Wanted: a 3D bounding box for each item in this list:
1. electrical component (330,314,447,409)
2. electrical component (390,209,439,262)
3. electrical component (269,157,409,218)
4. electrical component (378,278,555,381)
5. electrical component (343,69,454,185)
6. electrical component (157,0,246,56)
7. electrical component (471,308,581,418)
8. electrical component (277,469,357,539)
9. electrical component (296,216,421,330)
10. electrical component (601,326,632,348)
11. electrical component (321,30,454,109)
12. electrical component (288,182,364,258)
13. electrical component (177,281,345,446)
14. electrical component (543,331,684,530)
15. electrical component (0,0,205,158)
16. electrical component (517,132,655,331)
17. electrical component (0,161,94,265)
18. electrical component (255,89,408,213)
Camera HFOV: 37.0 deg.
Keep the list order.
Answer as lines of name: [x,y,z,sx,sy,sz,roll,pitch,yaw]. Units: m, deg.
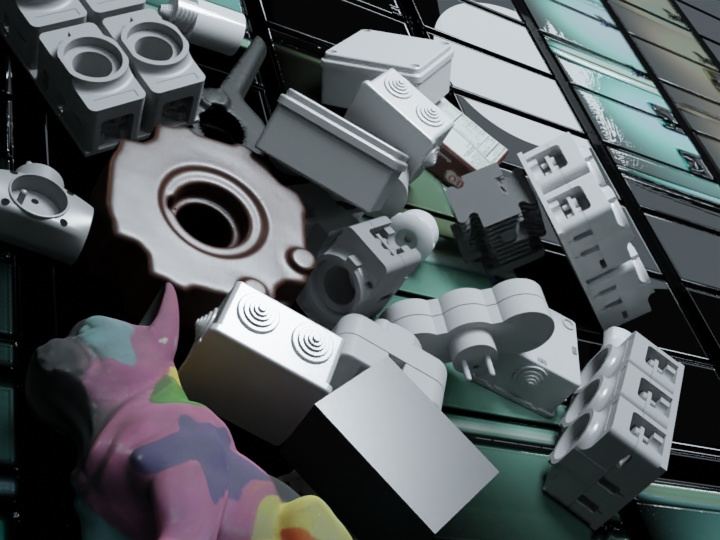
electrical component: [0.016,0.079,0.812,0.095,0.053,0.059,30,35,-9]
electrical component: [0.052,-0.035,0.986,0.048,0.048,0.062,41,28,5]
electrical component: [-0.020,-0.087,0.975,0.138,0.052,0.073,26,36,-15]
electrical component: [0.088,0.057,0.857,0.138,0.052,0.073,-11,48,-2]
electrical component: [0.032,-0.132,1.034,0.100,0.099,0.048,42,48,8]
electrical component: [-0.156,-0.239,1.039,0.081,0.043,0.043,13,42,-31]
electrical component: [0.145,0.069,0.941,0.100,0.048,0.099,28,37,-15]
electrical component: [-0.021,0.140,0.716,0.076,0.047,0.083,-6,53,-43]
electrical component: [-0.005,0.008,0.845,0.050,0.089,0.056,49,36,17]
electrical component: [0.247,0.087,1.015,0.043,0.043,0.081,32,35,-8]
electrical component: [0.029,-0.203,1.112,0.109,0.056,0.108,14,30,19]
electrical component: [-0.040,-0.040,0.914,0.081,0.042,0.063,-15,57,-50]
electrical component: [-0.068,0.063,0.721,0.100,0.099,0.048,30,48,-10]
electrical component: [0.210,0.127,0.895,0.062,0.089,0.150,37,35,0]
electrical component: [-0.221,-0.193,0.889,0.105,0.060,0.186,-23,65,-32]
electrical component: [0.223,-0.035,1.034,0.186,0.060,0.105,52,15,-50]
electrical component: [-0.229,-0.049,0.755,0.077,0.044,0.079,21,37,-22]
electrical component: [-0.020,-0.096,0.886,0.109,0.056,0.109,30,7,3]
